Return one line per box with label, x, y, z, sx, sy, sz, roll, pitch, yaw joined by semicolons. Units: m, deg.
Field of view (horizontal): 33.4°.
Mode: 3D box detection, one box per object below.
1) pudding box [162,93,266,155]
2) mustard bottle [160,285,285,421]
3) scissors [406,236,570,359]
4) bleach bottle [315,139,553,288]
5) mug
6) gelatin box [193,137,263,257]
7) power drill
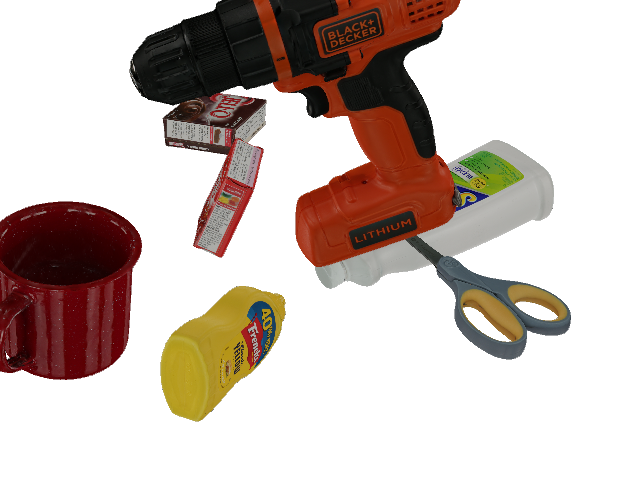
pudding box;-0.123;-0.140;1.255;0.090;0.039;0.113;9;29;13
mustard bottle;-0.090;0.101;1.103;0.058;0.096;0.191;12;27;24
scissors;0.122;0.026;0.832;0.096;0.016;0.202;-3;32;-16
bleach bottle;0.110;-0.015;1.085;0.250;0.068;0.103;-28;45;-21
mug;-0.167;0.040;0.671;0.093;0.081;0.117;20;36;15
gelatin box;-0.080;-0.039;0.925;0.030;0.073;0.089;23;27;-10
power drill;0.001;-0.070;0.620;0.184;0.057;0.187;-18;-44;0
